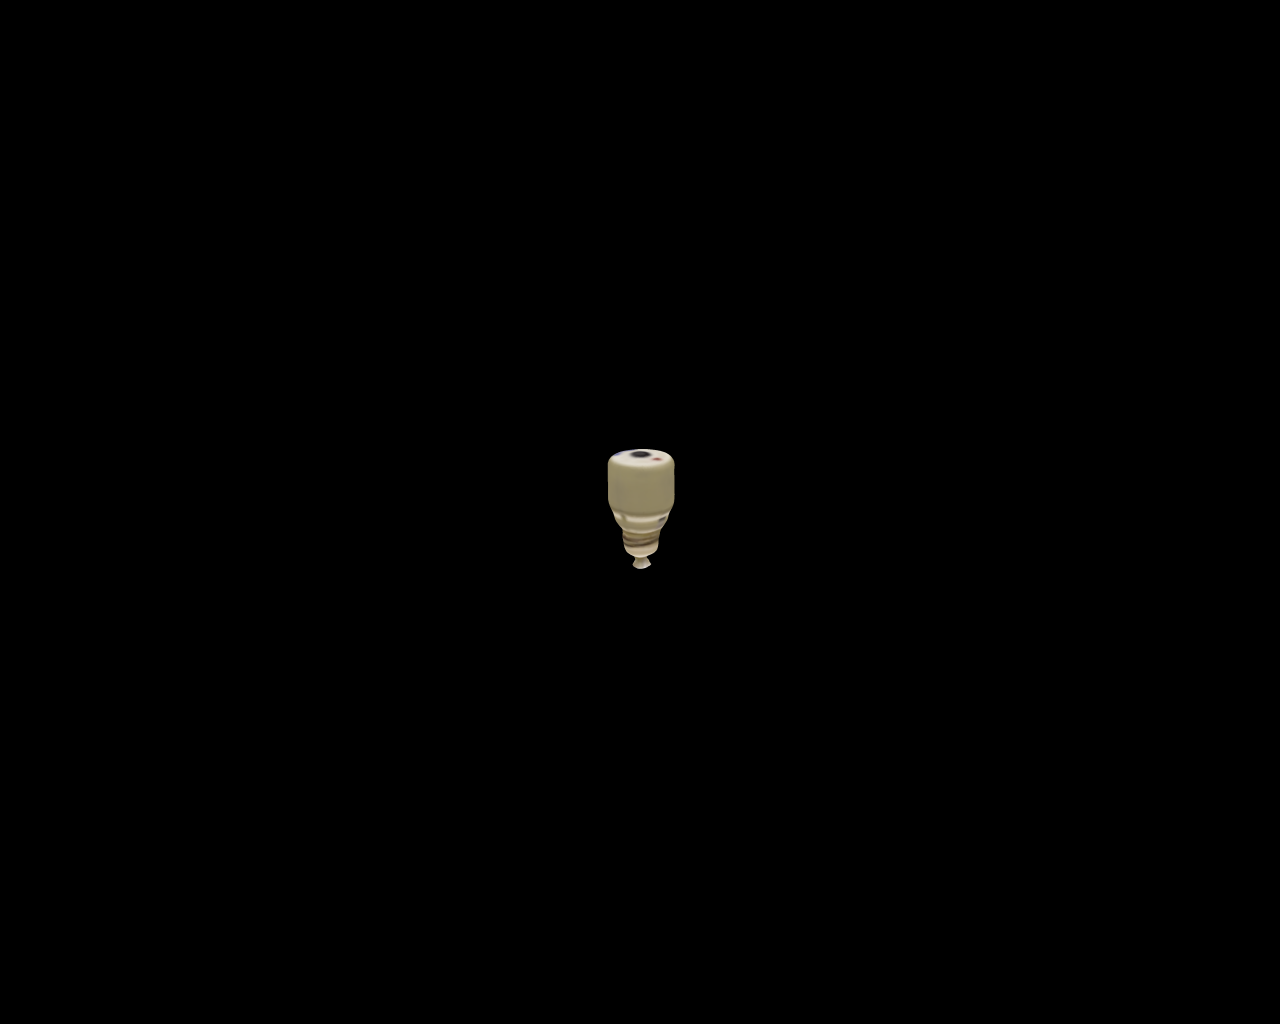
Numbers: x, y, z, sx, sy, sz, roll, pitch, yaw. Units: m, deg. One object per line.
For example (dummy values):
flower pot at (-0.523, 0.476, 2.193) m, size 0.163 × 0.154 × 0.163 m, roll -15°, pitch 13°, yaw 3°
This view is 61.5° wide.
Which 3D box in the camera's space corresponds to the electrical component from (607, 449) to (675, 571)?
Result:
electrical component at (0.001, -0.003, 0.650) m, size 0.040 × 0.078 × 0.040 m, roll 0°, pitch 20°, yaw 0°
